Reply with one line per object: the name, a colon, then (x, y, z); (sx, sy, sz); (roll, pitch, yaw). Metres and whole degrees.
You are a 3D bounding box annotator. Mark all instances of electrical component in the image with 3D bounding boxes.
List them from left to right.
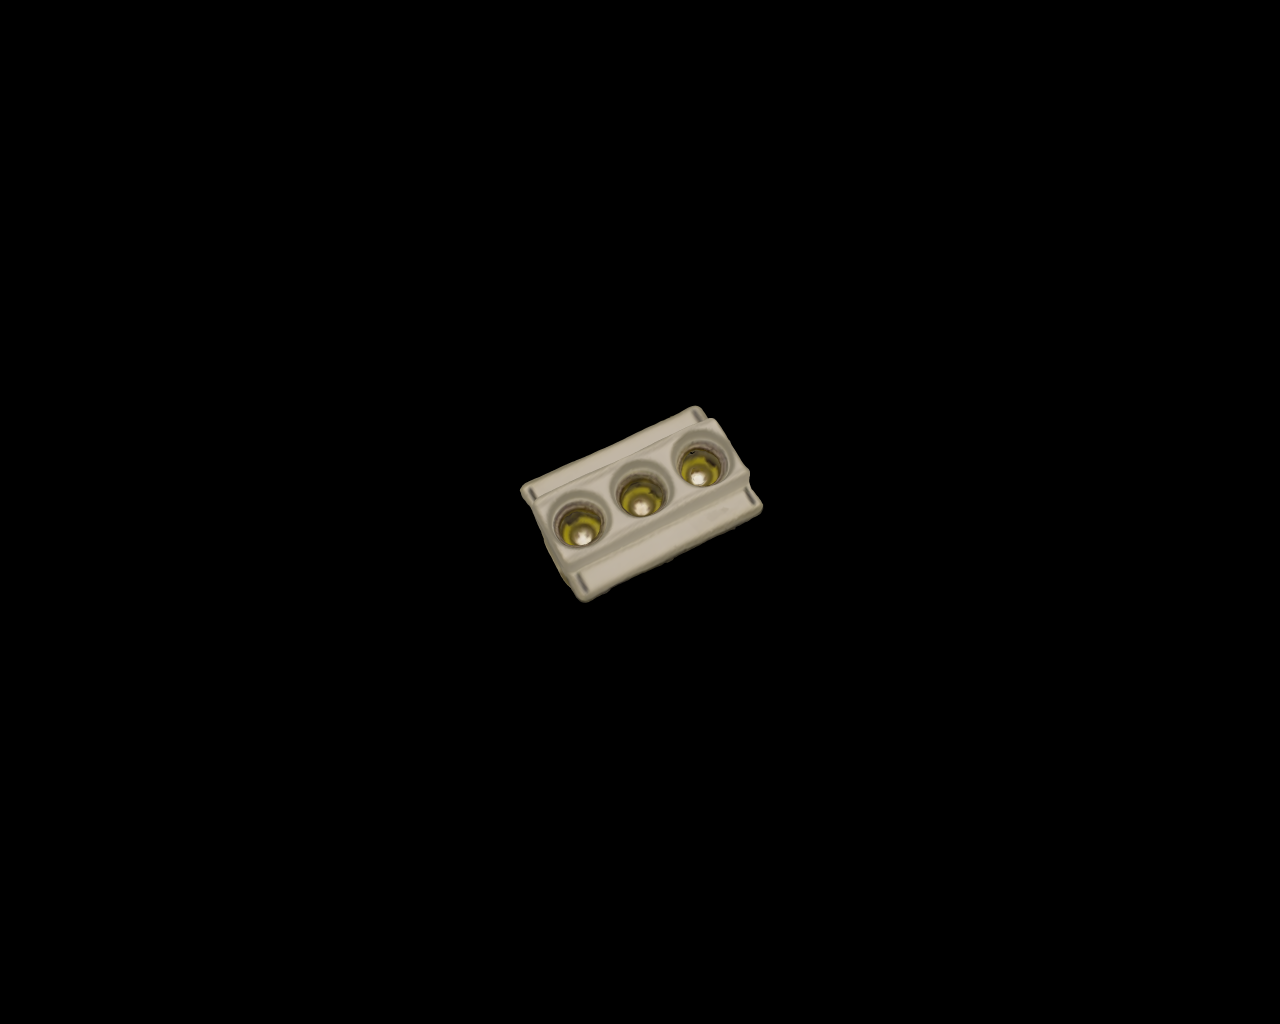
electrical component: (0.001, -0.003, 0.650); (0.121, 0.079, 0.063); (-26, -20, -11)
